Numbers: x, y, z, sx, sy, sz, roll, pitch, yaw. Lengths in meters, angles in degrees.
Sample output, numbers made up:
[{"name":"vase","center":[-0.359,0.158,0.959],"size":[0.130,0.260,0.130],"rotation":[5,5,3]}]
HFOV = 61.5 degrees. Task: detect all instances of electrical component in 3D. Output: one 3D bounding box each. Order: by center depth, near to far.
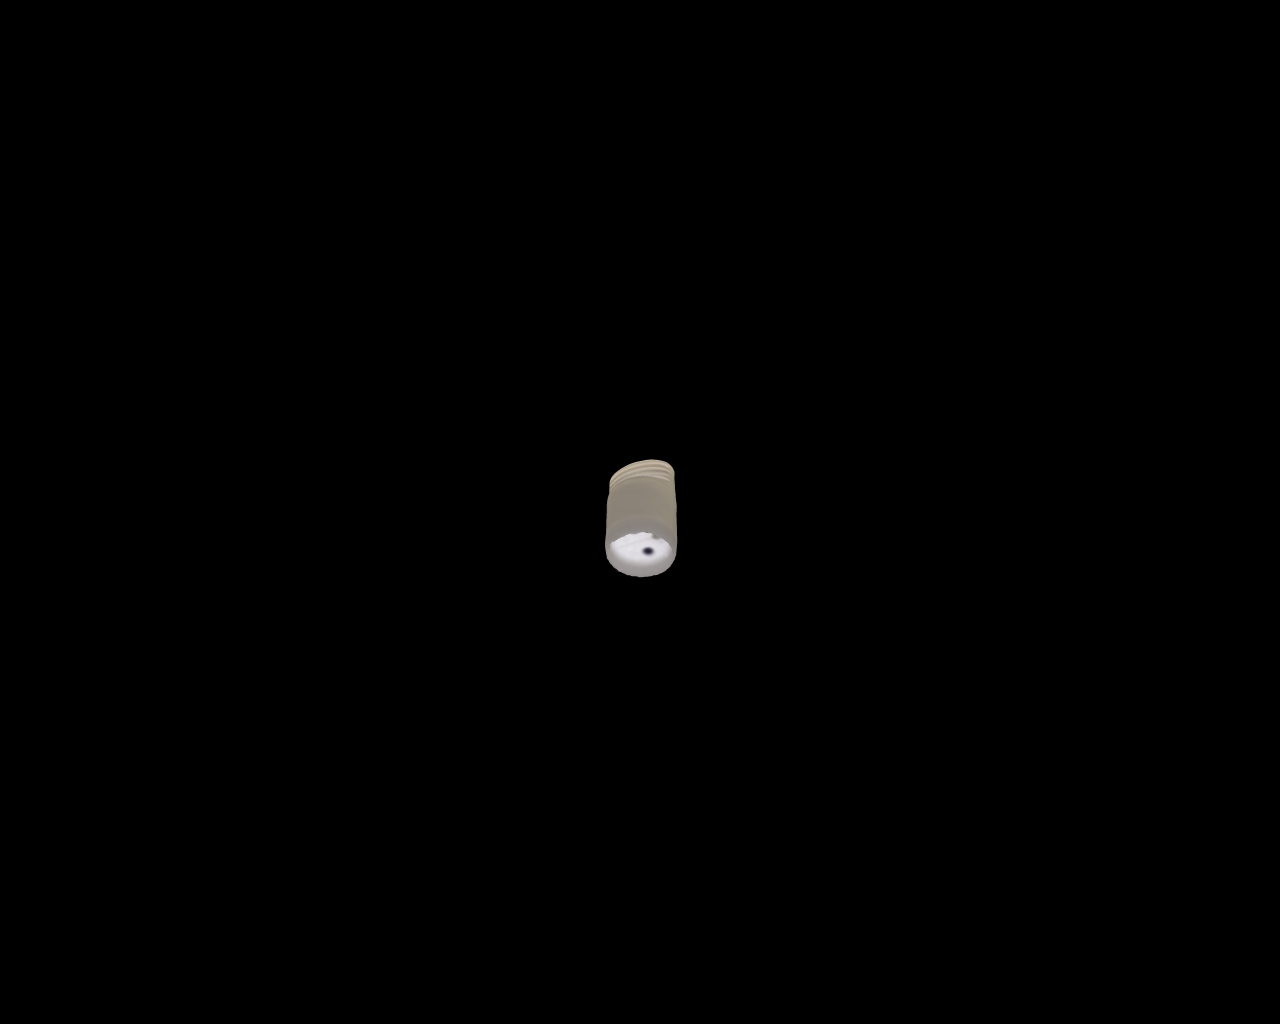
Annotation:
[{"name":"electrical component","center":[0.001,-0.003,0.650],"size":[0.043,0.081,0.043],"rotation":[0,-44,0]}]
